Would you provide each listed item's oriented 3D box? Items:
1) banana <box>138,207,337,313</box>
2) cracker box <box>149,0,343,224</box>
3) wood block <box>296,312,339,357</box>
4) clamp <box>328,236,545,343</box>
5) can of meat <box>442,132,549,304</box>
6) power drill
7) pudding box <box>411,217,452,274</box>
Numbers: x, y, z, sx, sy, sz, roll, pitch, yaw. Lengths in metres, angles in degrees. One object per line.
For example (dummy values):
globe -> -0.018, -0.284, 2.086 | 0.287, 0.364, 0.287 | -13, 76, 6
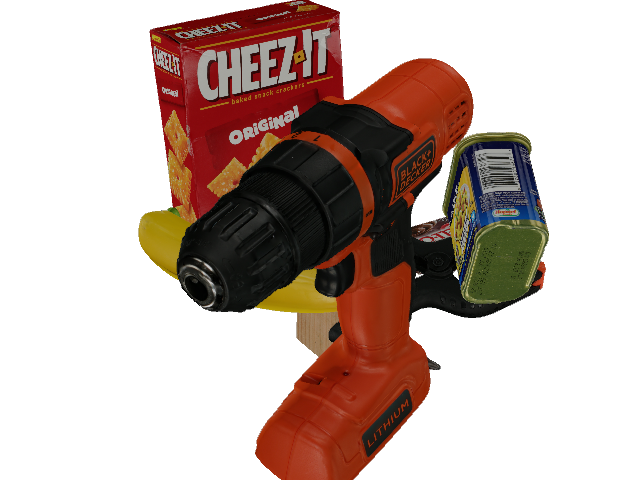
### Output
banana -> -0.058, 0.011, 0.695 | 0.198, 0.037, 0.069 | 22, 37, 37
cracker box -> -0.059, -0.099, 0.984 | 0.163, 0.214, 0.072 | -18, 30, -28
wood block -> 0.032, 0.032, 1.241 | 0.090, 0.206, 0.090 | -16, 31, -31
clamp -> 0.106, 0.040, 1.016 | 0.210, 0.164, 0.036 | 6, -40, 9
can of meat -> 0.127, -0.014, 0.778 | 0.057, 0.084, 0.102 | -2, -37, -4
power drill -> 0.006, 0.028, 0.489 | 0.057, 0.188, 0.184 | 25, 43, 27
pudding box -> 0.171, 0.006, 1.600 | 0.113, 0.039, 0.090 | -18, 27, -20
